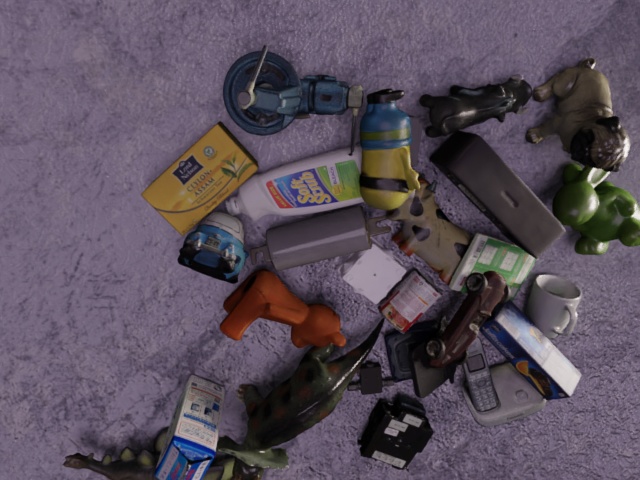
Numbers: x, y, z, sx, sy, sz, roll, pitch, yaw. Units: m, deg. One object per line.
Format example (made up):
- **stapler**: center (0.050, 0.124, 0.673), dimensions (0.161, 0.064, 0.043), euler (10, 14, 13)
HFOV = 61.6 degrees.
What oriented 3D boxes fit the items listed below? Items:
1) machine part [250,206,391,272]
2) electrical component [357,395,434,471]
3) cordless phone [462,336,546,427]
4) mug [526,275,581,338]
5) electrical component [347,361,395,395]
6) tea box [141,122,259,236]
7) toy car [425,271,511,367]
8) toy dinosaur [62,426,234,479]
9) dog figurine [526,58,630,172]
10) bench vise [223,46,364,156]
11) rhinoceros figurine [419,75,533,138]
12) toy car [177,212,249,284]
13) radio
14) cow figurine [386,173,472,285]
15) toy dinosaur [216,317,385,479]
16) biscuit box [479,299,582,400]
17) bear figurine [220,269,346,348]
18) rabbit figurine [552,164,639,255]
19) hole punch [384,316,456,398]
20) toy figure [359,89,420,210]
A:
- **machine part**: center (-0.002, -0.003, 0.912), dimensions (0.243, 0.079, 0.079), euler (-14, 108, 6)
- **electrical component**: center (0.153, 0.376, 1.060), dimensions (0.115, 0.058, 0.134), euler (25, 102, -15)
- **cordless phone**: center (0.339, 0.253, 1.032), dimensions (0.147, 0.089, 0.184), euler (-18, 103, 1)
- **mug**: center (0.434, 0.136, 0.997), dimensions (0.081, 0.110, 0.107), euler (-3, 122, -16)
- **electrical component**: center (0.098, 0.265, 1.039), dimensions (0.094, 0.021, 0.063), euler (-4, 107, -5)
- **tea box**: center (-0.193, -0.101, 0.876), dimensions (0.169, 0.068, 0.098), euler (-42, 107, 8)
- **toy car**: center (0.262, 0.145, 0.943), dimensions (0.089, 0.053, 0.202), euler (22, 103, -40)
- **toy dinosaur**: center (-0.252, 0.483, 1.028), dimensions (0.471, 0.105, 0.198), euler (29, 98, -18)
- **dog figurine**: center (0.433, -0.202, 0.847), dimensions (0.121, 0.191, 0.172), euler (2, 105, -7)
- **bench vise**: center (-0.051, -0.205, 0.781), dimensions (0.224, 0.240, 0.128), euler (17, 108, 6)
- **rhinoceros figurine**: center (0.252, -0.218, 0.862), dimensions (0.190, 0.112, 0.073), euler (-20, 104, -21)
- **toy car**: center (-0.170, 0.005, 0.880), dimensions (0.109, 0.161, 0.103), euler (20, 73, -3)
- **radio**: center (0.292, -0.080, 0.899), dimensions (0.229, 0.131, 0.073), euler (43, 99, -16)
- **cow figurine**: center (0.187, -0.027, 0.929), dimensions (0.195, 0.085, 0.127), euler (37, 98, -18)
- **toy dinosaur**: center (-0.036, 0.286, 0.944), dimensions (0.405, 0.192, 0.131), euler (-43, 108, 8)
- **biscuit box**: center (0.386, 0.204, 0.998), dimensions (0.202, 0.063, 0.059), euler (46, 60, 0)
- **bear figurine**: center (-0.059, 0.140, 0.940), dimensions (0.195, 0.120, 0.132), euler (38, 103, -20)
- **rabbit figurine**: center (0.465, -0.062, 0.911), dimensions (0.170, 0.121, 0.159), euler (11, 77, -34)
- **hole punch**: center (0.190, 0.217, 1.012), dimensions (0.116, 0.092, 0.142), euler (-22, 107, -30)
- **toy figure**: center (0.099, -0.136, 0.825), dimensions (0.089, 0.082, 0.180), euler (-8, 108, 4)
